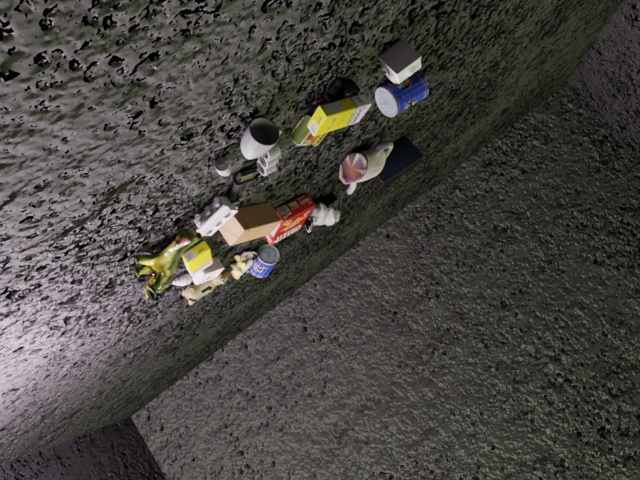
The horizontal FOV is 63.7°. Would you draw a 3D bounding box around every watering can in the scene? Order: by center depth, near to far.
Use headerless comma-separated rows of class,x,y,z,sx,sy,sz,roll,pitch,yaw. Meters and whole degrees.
watering can,0.161,-0.274,2.077,0.227,0.105,0.341,-22,160,-47

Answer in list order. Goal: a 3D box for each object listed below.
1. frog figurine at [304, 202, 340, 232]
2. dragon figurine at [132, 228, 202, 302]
frog figurine,0.007,-0.111,2.199,0.161,0.125,0.134,-25,146,-21
dragon figurine,-0.462,0.065,1.626,0.246,0.122,0.404,-40,179,-27
